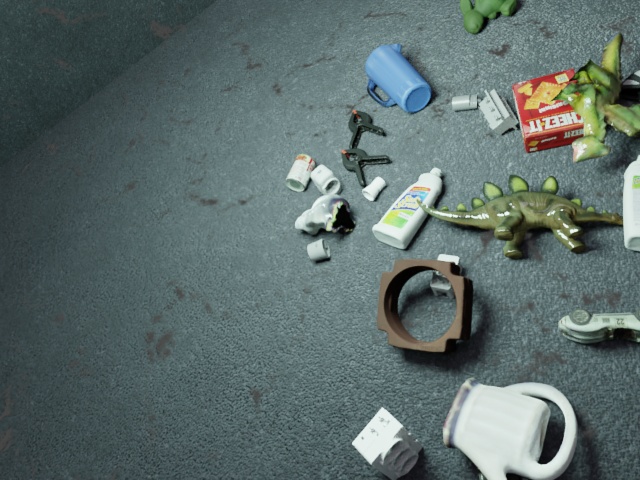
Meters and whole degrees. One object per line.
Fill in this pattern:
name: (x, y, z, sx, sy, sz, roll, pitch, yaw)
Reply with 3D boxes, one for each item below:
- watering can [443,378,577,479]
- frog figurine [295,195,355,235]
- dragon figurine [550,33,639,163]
watering can: (0.325, 0.372, 0.927, 0.225, 0.102, 0.353, 8, 34, 37)
frog figurine: (0.004, -0.074, 1.467, 0.160, 0.121, 0.139, 10, 28, 42)
dragon figurine: (0.727, -0.343, 1.267, 0.244, 0.120, 0.414, 43, 74, 13)
